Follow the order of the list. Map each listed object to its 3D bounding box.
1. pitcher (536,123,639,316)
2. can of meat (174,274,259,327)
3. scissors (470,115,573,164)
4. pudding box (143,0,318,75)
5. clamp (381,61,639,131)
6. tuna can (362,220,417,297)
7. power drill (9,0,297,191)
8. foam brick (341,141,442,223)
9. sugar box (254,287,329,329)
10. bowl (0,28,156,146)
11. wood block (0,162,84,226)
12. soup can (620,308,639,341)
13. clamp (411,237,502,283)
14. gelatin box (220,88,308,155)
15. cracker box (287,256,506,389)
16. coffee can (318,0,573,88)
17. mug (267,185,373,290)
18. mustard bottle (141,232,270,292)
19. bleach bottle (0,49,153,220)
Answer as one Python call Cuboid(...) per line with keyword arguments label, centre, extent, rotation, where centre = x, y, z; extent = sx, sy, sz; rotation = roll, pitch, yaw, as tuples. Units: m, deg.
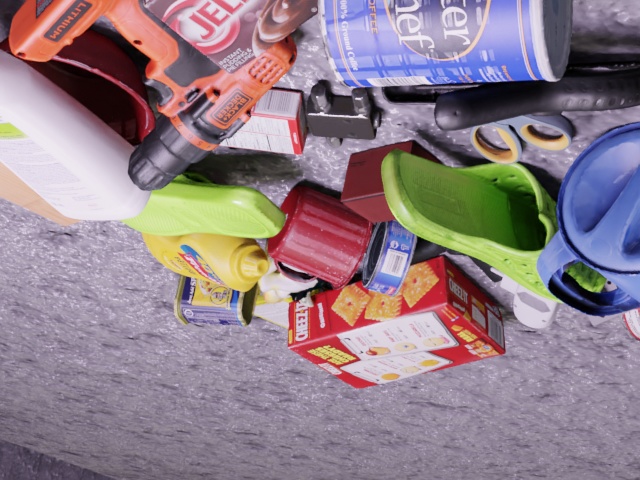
Cuboid(label="pitcher", centre=(0.305, 0.012, 0.934), extent=(0.149, 0.145, 0.242), rotation=(9, 165, 39))
Cuboid(label="can of meat", centre=(-0.120, 0.053, 1.281), extent=(0.084, 0.102, 0.057), rotation=(3, 156, 15))
Cuboid(label="scissors", centre=(0.148, -0.114, 0.857), extent=(0.096, 0.016, 0.201), rotation=(1, 156, 20))
Cuboid(label="pudding box", centre=(-0.050, -0.174, 0.722), extent=(0.114, 0.039, 0.089), rotation=(-33, 140, 21))
Cuboid(label="clamp", centre=(0.152, -0.110, 0.772), extent=(0.209, 0.036, 0.165), rotation=(-8, -164, -15))
Cuboid(label="tuna can", centre=(0.072, 0.014, 1.112), extent=(0.033, 0.086, 0.086), rotation=(16, 158, -7))
Cuboid(label="power drill", centre=(-0.138, -0.131, 0.817), extent=(0.187, 0.057, 0.185), rotation=(29, 119, -37))
Cuboid(label="foam brick", centre=(0.067, -0.053, 0.995), extent=(0.078, 0.053, 0.051), rotation=(-8, 151, 42))
Cuboid(label="sugar box", centre=(-0.014, 0.091, 1.397), extent=(0.176, 0.048, 0.094), rotation=(24, 154, -37))
Cuboid(label="bowl", centre=(-0.214, -0.139, 0.918), extent=(0.162, 0.055, 0.162), rotation=(10, 158, 4))
Cuboid(label="wood block", centre=(-0.295, -0.099, 1.011), extent=(0.091, 0.090, 0.205), rotation=(-13, 147, 44))
Cuboid(label="soup can", centre=(0.375, 0.067, 1.117), extent=(0.068, 0.068, 0.102), rotation=(28, 152, -35))
Cuboid(label="clamp", centre=(0.135, -0.002, 1.107), extent=(0.120, 0.039, 0.171), rotation=(1, 153, 9))
Cuboid(label="gelatin box", centre=(-0.059, -0.109, 0.952), extent=(0.089, 0.030, 0.073), rotation=(8, 159, 7))
Cuboid(label="cracker box", centre=(0.093, 0.104, 1.288), extent=(0.214, 0.072, 0.164), rotation=(-18, 146, 28))
Cuboid(label="coffee can", centre=(0.082, -0.151, 0.683), extent=(0.140, 0.103, 0.102), rotation=(1, 156, 23))
Cuboid(label="mug", centre=(-0.007, 0.001, 1.106), extent=(0.081, 0.093, 0.117), rotation=(23, 134, -15))
Cuboid(label="mustard bottle", centre=(-0.115, 0.015, 1.166), extent=(0.192, 0.058, 0.096), rotation=(12, 150, 52))
Cuboid(label="bleach bottle", centre=(-0.239, -0.101, 0.866), extent=(0.103, 0.068, 0.250), rotation=(-1, 153, 25))
